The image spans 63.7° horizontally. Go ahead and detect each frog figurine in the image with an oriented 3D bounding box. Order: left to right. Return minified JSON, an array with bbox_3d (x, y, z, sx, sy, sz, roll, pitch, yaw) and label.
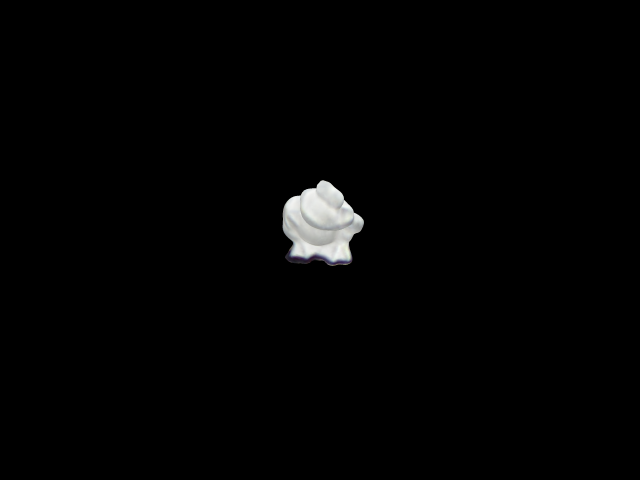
[{"bbox_3d":[0.003,-0.043,0.850,0.138,0.155,0.125,18,43,20],"label":"frog figurine"}]
